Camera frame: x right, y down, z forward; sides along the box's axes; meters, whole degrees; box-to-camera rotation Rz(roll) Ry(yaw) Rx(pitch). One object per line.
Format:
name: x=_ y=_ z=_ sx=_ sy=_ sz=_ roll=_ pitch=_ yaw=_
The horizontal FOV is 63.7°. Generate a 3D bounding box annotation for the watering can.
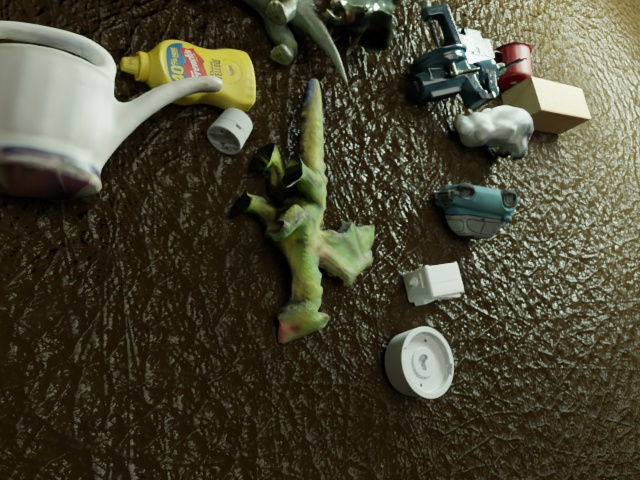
watering can: x=-0.291 y=-0.153 z=0.625 sx=0.347 sy=0.102 sz=0.228 roll=5 pitch=70 yaw=-23

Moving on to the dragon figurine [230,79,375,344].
dragon figurine: x=0.002 y=-0.041 z=0.809 sx=0.239 sy=0.121 sz=0.418 roll=42 pitch=56 yaw=-35

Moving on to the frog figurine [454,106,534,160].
frog figurine: x=0.362 y=-0.242 z=1.091 sx=0.159 sy=0.120 sz=0.140 roll=26 pitch=28 yaw=-14
